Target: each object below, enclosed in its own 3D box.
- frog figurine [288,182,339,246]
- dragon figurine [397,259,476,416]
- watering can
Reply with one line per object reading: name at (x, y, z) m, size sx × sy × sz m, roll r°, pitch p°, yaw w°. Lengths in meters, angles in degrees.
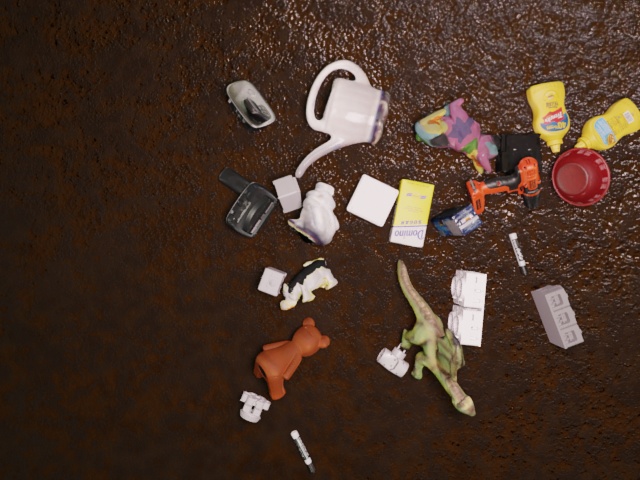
frog figurine at (0.004, -0.070, 1.385) m, size 0.135 × 0.123 × 0.161 m, roll 43°, pitch 78°, yaw -32°
dragon figurine at (0.297, 0.246, 1.297) m, size 0.123 × 0.242 × 0.410 m, roll -19°, pitch 91°, yaw -16°
watering can at (0.065, -0.313, 1.397) m, size 0.224 × 0.104 × 0.349 m, roll 15°, pitch 87°, yaw -1°
